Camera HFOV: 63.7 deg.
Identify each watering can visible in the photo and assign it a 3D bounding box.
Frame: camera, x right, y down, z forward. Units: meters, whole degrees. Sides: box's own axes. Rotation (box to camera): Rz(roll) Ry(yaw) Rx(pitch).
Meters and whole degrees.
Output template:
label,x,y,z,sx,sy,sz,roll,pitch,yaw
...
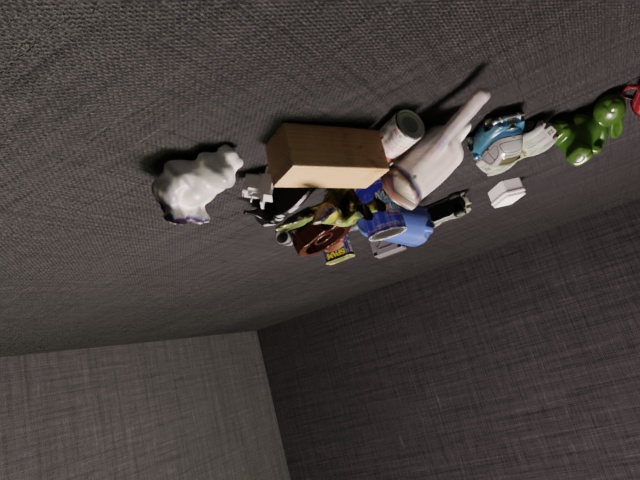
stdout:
label,x,y,z,sx,sy,sz,roll,pitch,yaw
watering can,0.230,-0.176,1.053,0.225,0.104,0.344,-44,170,-6

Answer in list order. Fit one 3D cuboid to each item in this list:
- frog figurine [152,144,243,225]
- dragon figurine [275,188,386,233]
label,x,y,z,sx,sy,sz,roll,pitch,yaw
frog figurine,-0.223,-0.115,0.938,0.136,0.124,0.158,17,109,-49
dragon figurine,0.004,-0.059,1.168,0.240,0.122,0.415,-26,180,32
